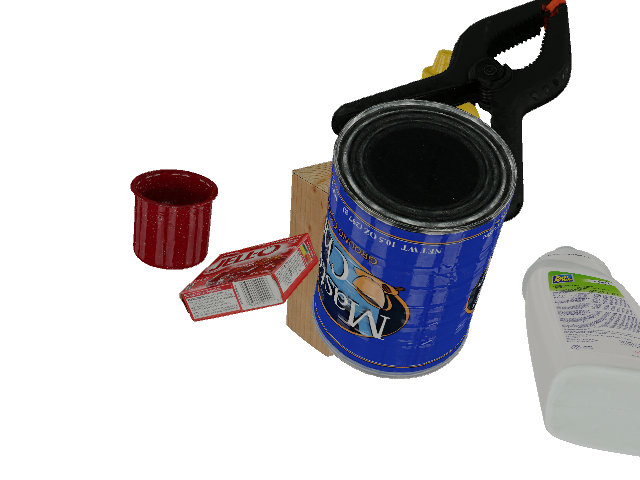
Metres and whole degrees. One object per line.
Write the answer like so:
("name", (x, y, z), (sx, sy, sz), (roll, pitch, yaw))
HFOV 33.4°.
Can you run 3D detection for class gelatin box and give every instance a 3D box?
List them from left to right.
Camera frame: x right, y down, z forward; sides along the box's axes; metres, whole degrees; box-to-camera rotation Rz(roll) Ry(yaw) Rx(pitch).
("gelatin box", (-0.056, 0.028, 0.840), (0.089, 0.030, 0.073), (-13, 19, 29))

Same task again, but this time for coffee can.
("coffee can", (0.051, 0.002, 0.637), (0.102, 0.103, 0.140), (0, -41, -7))

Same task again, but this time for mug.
("mug", (-0.164, -0.027, 1.161), (0.093, 0.081, 0.117), (-3, 29, -20))

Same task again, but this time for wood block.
("wood block", (0.022, 0.019, 1.257), (0.090, 0.206, 0.090), (-16, 32, -32))

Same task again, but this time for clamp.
("clamp", (0.135, -0.111, 0.817), (0.165, 0.209, 0.036), (38, -22, 28))

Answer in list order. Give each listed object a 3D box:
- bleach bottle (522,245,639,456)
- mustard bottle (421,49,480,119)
("bleach bottle", (0.211, 0.067, 0.826), (0.102, 0.068, 0.250), (9, 23, 3))
("mustard bottle", (0.110, -0.096, 1.066), (0.096, 0.192, 0.058), (3, 27, -11))
